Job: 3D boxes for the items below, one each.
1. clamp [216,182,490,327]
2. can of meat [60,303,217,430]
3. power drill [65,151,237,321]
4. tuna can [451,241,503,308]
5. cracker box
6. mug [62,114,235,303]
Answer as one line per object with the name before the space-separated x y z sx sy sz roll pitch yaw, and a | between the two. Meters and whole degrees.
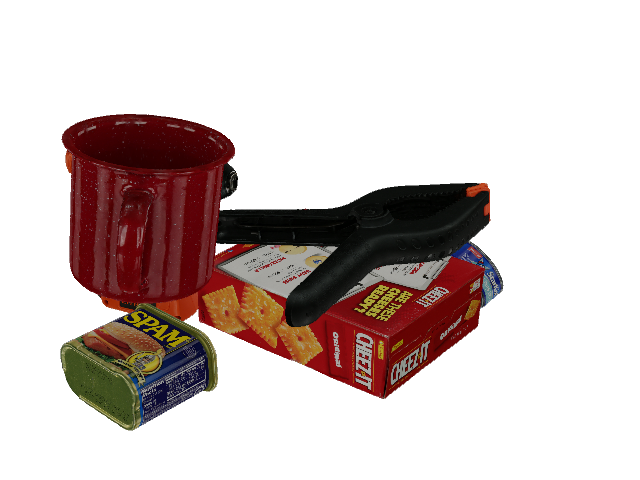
clamp | 0.027 -0.008 0.780 0.209 0.036 0.165 -19 31 -26
can of meat | -0.149 0.102 0.868 0.102 0.057 0.083 22 34 37
power drill | -0.165 -0.012 1.079 0.185 0.188 0.057 12 30 22
tuna can | 0.178 0.040 1.289 0.033 0.086 0.086 -38 13 -18
cracker box | 0.018 0.052 0.986 0.214 0.072 0.163 19 31 33
mug | -0.096 -0.012 0.584 0.093 0.081 0.117 5 24 -7
